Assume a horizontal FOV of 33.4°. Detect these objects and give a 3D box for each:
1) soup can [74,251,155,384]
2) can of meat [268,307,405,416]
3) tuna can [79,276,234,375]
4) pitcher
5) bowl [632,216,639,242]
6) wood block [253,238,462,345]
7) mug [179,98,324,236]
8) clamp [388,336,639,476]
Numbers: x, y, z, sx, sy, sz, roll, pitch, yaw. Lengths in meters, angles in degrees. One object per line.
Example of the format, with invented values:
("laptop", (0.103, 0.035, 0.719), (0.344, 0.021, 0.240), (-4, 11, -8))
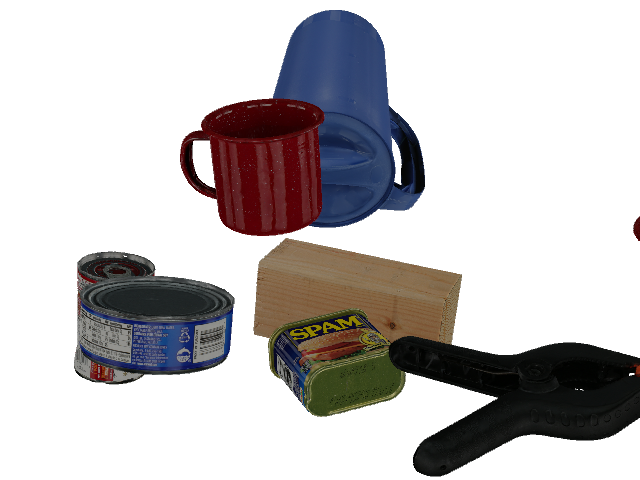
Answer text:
("soup can", (-0.186, 0.069, 0.956), (0.068, 0.102, 0.068), (6, 19, -2))
("can of meat", (0.015, 0.110, 0.959), (0.102, 0.057, 0.084), (-12, 26, -20))
("tuna can", (-0.092, 0.047, 0.600), (0.086, 0.034, 0.086), (5, 12, -1))
("pitcher", (0.020, -0.130, 1.088), (0.145, 0.149, 0.242), (-13, 36, 15))
("bowl", (0.417, 0.016, 1.149), (0.162, 0.055, 0.162), (-1, 25, 0))
("wood block", (0.040, 0.071, 1.170), (0.206, 0.091, 0.090), (12, 22, 16))
("mug", (-0.053, -0.056, 0.818), (0.117, 0.081, 0.093), (3, 27, 14))
("clamp", (0.126, 0.100, 0.655), (0.171, 0.039, 0.120), (-2, 36, 6))
